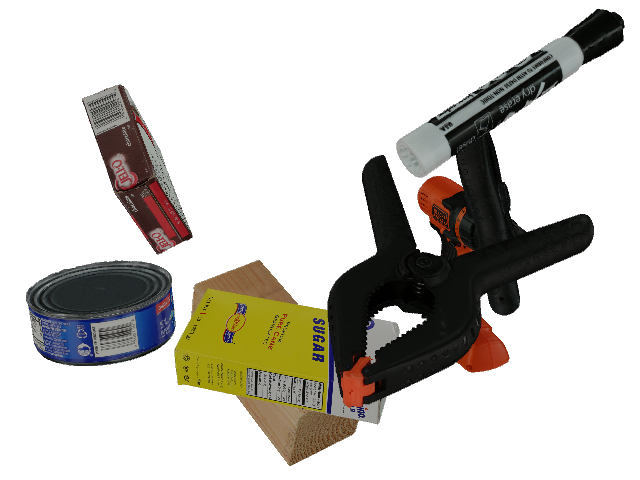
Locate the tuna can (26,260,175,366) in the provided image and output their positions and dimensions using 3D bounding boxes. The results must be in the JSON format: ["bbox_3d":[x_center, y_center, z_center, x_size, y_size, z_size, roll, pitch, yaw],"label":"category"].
[{"bbox_3d":[-0.130,0.043,0.637,0.086,0.034,0.086,-3,19,1],"label":"tuna can"}]

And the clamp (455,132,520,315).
[{"bbox_3d":[0.139,-0.024,0.882,0.039,0.171,0.120,-17,20,12],"label":"clamp"}]

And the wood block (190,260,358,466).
[{"bbox_3d":[-0.050,0.129,1.163,0.090,0.090,0.206,-21,51,-30],"label":"wood block"}]

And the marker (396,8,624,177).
[{"bbox_3d":[0.085,-0.066,0.462,0.121,0.020,0.020,-34,11,-16],"label":"marker"}]

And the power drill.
[{"bbox_3d":[0.162,0.040,1.120,0.057,0.188,0.185,-11,25,-17],"label":"power drill"}]

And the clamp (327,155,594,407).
[{"bbox_3d":[0.058,0.020,0.676,0.165,0.036,0.209,23,47,27],"label":"clamp"}]

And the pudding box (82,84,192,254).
[{"bbox_3d":[-0.148,-0.058,0.866,0.039,0.113,0.090,-23,-36,-1],"label":"pudding box"}]

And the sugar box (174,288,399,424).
[{"bbox_3d":[-0.026,0.095,0.907,0.176,0.048,0.093,7,35,11],"label":"sugar box"}]
